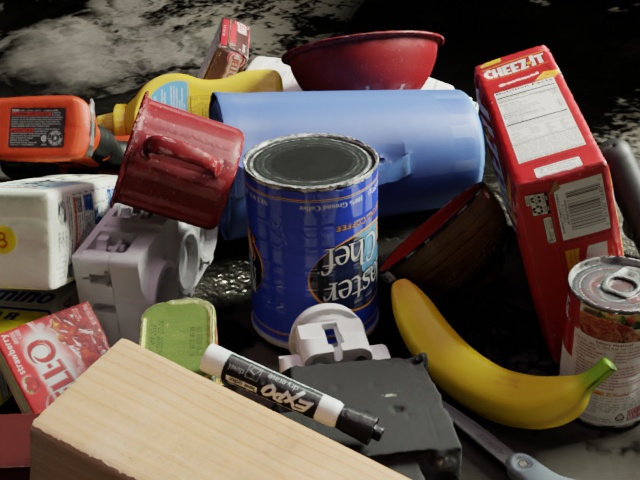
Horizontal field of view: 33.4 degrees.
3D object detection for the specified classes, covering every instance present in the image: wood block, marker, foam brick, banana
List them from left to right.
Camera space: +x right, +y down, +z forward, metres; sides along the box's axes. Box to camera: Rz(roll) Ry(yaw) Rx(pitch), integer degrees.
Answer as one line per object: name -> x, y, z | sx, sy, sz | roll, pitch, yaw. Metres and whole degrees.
foam brick -> -0.184, 0.147, 0.689 | 0.078, 0.051, 0.053 | -2, 32, 1
wood block -> -0.052, 0.150, 0.595 | 0.206, 0.091, 0.090 | 23, 37, 16
marker -> -0.017, 0.096, 0.658 | 0.121, 0.020, 0.020 | 22, 37, 12
banana -> 0.116, 0.087, 0.758 | 0.198, 0.037, 0.069 | 21, 81, 43

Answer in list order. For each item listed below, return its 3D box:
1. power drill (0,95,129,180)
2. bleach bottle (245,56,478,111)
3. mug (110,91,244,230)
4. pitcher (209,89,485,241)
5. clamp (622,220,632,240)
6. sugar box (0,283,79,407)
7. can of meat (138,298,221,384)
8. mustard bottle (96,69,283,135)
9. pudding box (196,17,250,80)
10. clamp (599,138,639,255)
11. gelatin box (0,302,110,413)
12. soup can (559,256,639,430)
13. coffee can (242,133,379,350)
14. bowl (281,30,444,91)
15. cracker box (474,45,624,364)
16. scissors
power drill -> -0.243, -0.086, 0.988 | 0.184, 0.057, 0.187 | -1, -5, 11
bleach bottle -> 0.042, -0.145, 1.145 | 0.251, 0.068, 0.102 | 7, 36, 10
mug -> -0.104, -0.058, 0.799 | 0.081, 0.093, 0.117 | 17, -10, -9
pitcher -> 0.023, -0.073, 0.965 | 0.242, 0.145, 0.149 | -6, 58, -11
clamp -> 0.352, 0.010, 0.889 | 0.120, 0.039, 0.172 | -24, 43, -21
sugar box -> -0.264, 0.086, 0.802 | 0.093, 0.048, 0.176 | 9, 34, 18
can of meat -> -0.094, 0.101, 0.728 | 0.057, 0.084, 0.102 | -4, 31, -4
mustard bottle -> -0.132, -0.121, 1.086 | 0.191, 0.096, 0.058 | -2, 5, 2
pudding box -> -0.112, -0.173, 1.150 | 0.039, 0.114, 0.090 | 23, 28, -14
clamp -> 0.263, 0.044, 0.787 | 0.036, 0.164, 0.210 | -24, 53, 11
gelatin box -> -0.180, 0.096, 0.755 | 0.073, 0.030, 0.089 | -21, 68, -30
soup can -> 0.201, 0.071, 0.736 | 0.068, 0.102, 0.068 | -2, 31, 1
coffee can -> -0.005, 0.001, 0.825 | 0.103, 0.140, 0.103 | -1, 28, 0
bowl -> 0.044, -0.161, 1.047 | 0.162, 0.055, 0.162 | -6, -1, 0
cracker box -> 0.181, -0.034, 0.844 | 0.072, 0.164, 0.213 | -15, 31, 8
scissors -> 0.125, 0.160, 0.679 | 0.202, 0.016, 0.096 | 21, 39, 34
